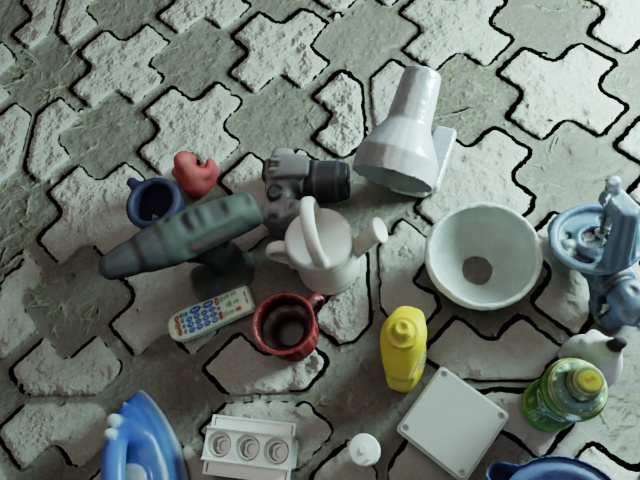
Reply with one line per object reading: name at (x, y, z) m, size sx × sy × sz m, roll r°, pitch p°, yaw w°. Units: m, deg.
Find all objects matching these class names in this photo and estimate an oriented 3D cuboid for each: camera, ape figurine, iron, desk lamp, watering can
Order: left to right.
iron at (-0.256, 0.320, 0.772) m, size 0.118 × 0.142 × 0.258 m, roll -17°, pitch 65°, yaw 2°
ape figurine at (-0.221, -0.120, 0.983) m, size 0.077 × 0.092 × 0.076 m, roll 5°, pitch 68°, yaw 12°
camera at (-0.022, -0.084, 0.930) m, size 0.136 × 0.101 × 0.143 m, roll 0°, pitch 67°, yaw 9°
watering can at (0.007, 0.001, 0.837) m, size 0.173 × 0.194 × 0.100 m, roll -28°, pitch 65°, yaw -3°
desk lamp at (0.135, -0.146, 0.869) m, size 0.117 × 0.214 × 0.203 m, roll 15°, pitch 70°, yaw 16°

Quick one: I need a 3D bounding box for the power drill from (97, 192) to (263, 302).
power drill at (-0.182, 0.023, 0.850) m, size 0.229 × 0.209 × 0.075 m, roll -31°, pitch 65°, yaw -4°

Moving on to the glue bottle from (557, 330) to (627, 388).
glue bottle at (0.355, 0.147, 0.729) m, size 0.037 × 0.173 × 0.078 m, roll -39°, pitch 66°, yaw -8°

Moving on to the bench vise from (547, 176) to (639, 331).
bench vise at (0.398, 0.015, 0.753) m, size 0.121 × 0.220 × 0.207 m, roll -40°, pitch 67°, yaw -9°

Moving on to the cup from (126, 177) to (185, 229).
cup at (-0.271, -0.052, 0.960) m, size 0.117 × 0.095 × 0.092 m, roll 39°, pitch 78°, yaw 22°

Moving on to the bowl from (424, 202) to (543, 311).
bowl at (0.238, 0.032, 0.852) m, size 0.167 × 0.075 × 0.167 m, roll -3°, pitch 66°, yaw 8°
